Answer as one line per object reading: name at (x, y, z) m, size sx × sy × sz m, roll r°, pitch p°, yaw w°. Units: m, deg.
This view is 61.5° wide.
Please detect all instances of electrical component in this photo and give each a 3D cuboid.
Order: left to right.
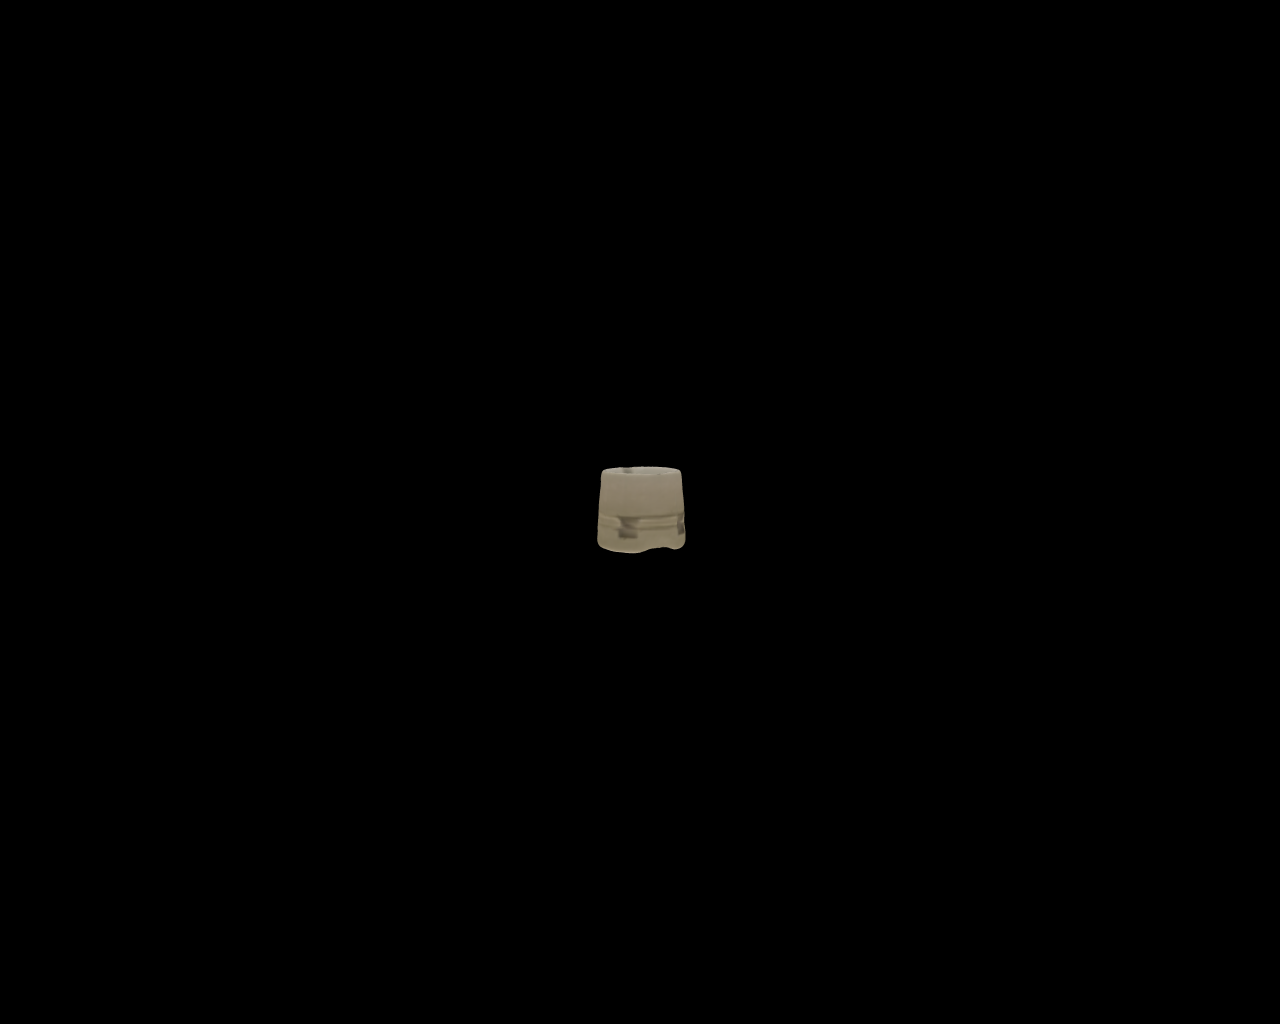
electrical component at (0.001, -0.003, 0.650) m, size 0.055 × 0.047 × 0.055 m, roll 0°, pitch 7°, yaw 0°
